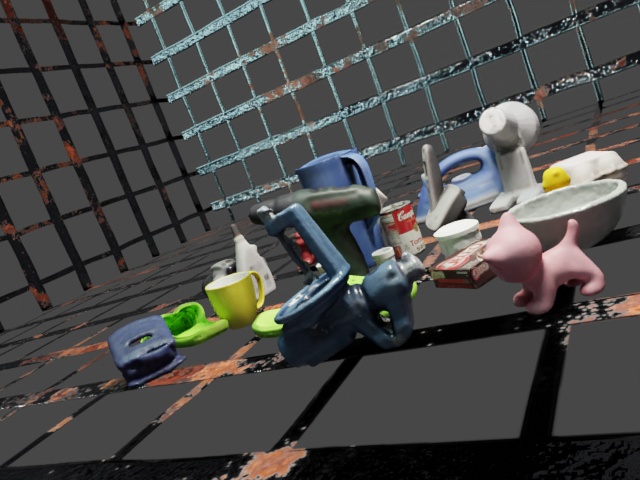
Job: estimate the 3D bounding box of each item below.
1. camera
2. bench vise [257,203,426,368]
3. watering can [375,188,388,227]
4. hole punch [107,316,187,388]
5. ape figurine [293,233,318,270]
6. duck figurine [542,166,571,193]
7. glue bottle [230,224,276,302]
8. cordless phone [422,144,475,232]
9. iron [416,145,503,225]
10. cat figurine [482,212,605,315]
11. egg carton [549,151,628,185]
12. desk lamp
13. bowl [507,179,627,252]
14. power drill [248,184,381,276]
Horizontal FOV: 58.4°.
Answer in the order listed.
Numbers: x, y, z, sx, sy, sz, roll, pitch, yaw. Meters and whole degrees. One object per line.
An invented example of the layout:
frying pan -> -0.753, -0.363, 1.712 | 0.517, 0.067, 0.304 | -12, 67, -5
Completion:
camera -> -0.206, 0.091, 1.323 | 0.143, 0.101, 0.136 | -28, 12, -39
bench vise -> 0.019, 0.040, 0.736 | 0.207, 0.220, 0.121 | -21, 9, -4
watering can -> 0.069, -0.064, 1.320 | 0.173, 0.194, 0.100 | -24, 10, -21
hole punch -> -0.301, 0.188, 0.990 | 0.109, 0.091, 0.101 | -24, 10, -22
ape figurine -> -0.034, 0.016, 1.406 | 0.077, 0.092, 0.076 | -12, 13, 44
duck figurine -> 0.420, -0.086, 1.005 | 0.077, 0.086, 0.105 | -19, 9, 14
glue bottle -> -0.158, 0.045, 1.252 | 0.037, 0.173, 0.078 | -12, 13, 44
cordless phone -> 0.252, -0.112, 1.221 | 0.094, 0.185, 0.147 | -21, 9, 1
iron -> 0.331, -0.142, 1.366 | 0.258, 0.141, 0.118 | -20, 9, 8
cat figurine -> 0.249, 0.019, 0.665 | 0.128, 0.118, 0.067 | -21, 9, -1
egg carton -> 0.505, -0.123, 1.090 | 0.107, 0.069, 0.150 | -21, 9, 1
desk lamp -> 0.408, -0.187, 1.225 | 0.117, 0.213, 0.204 | -15, 11, 32
bowl -> 0.359, -0.026, 0.824 | 0.167, 0.075, 0.167 | -20, 9, 4
power drill -> 0.009, 0.004, 1.008 | 0.229, 0.208, 0.075 | -19, 9, 10
